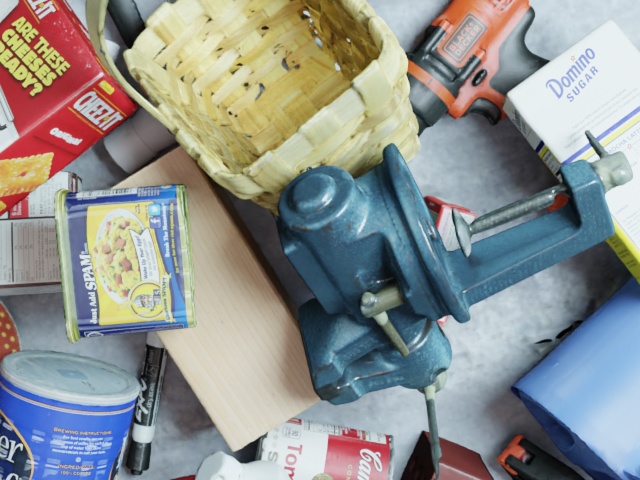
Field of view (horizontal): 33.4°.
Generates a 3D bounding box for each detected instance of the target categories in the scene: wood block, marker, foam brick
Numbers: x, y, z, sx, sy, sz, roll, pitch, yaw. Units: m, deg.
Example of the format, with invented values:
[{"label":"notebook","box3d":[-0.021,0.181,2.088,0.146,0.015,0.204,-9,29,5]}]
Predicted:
[{"label":"wood block","box3d":[-0.080,0.038,0.790,0.091,0.090,0.206,-31,97,2]},{"label":"marker","box3d":[-0.134,0.125,0.835,0.020,0.020,0.121,10,97,-3]},{"label":"foam brick","box3d":[0.097,0.190,0.822,0.051,0.078,0.053,24,96,-7]}]

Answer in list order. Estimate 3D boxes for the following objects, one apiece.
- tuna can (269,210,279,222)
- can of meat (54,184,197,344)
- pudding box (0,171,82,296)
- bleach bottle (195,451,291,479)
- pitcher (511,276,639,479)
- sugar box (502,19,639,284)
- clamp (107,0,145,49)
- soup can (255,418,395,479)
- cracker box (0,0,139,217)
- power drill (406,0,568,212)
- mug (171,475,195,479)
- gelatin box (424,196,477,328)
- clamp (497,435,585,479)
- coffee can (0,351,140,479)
[{"label":"tuna can","box3d":[-0.005,0.001,0.791,0.034,0.086,0.086,-30,97,0]},{"label":"can of meat","box3d":[-0.128,0.013,0.711,0.084,0.057,0.102,-5,97,-4]},{"label":"pudding box","box3d":[-0.235,-0.005,0.794,0.113,0.039,0.090,-3,80,0]},{"label":"bleach bottle","box3d":[0.011,0.232,0.784,0.103,0.068,0.250,-32,118,25]},{"label":"pitcher","box3d":[0.272,0.077,0.774,0.243,0.145,0.149,-45,65,-4]},{"label":"sugar box","box3d":[0.216,-0.055,0.738,0.093,0.048,0.176,-35,79,-1]},{"label":"clamp","box3d":[-0.156,-0.252,0.749,0.209,0.036,0.164,35,91,-30]},{"label":"soup can","box3d":[0.001,0.175,0.822,0.102,0.068,0.068,11,97,-3]},{"label":"cracker box","box3d":[-0.259,-0.096,0.749,0.214,0.072,0.164,-37,70,3]},{"label":"power drill","box3d":[0.140,-0.086,0.799,0.187,0.057,0.184,38,94,-6]},{"label":"mug","box3d":[-0.113,0.239,0.821,0.117,0.093,0.081,-7,104,30]},{"label":"gelatin box","box3d":[0.087,0.015,0.801,0.030,0.073,0.089,14,96,-5]},{"label":"clamp","box3d":[0.213,0.216,0.814,0.171,0.120,0.039,42,67,-4]},{"label":"coffee can","box3d":[-0.199,0.164,0.795,0.102,0.103,0.140,13,97,-4]}]
